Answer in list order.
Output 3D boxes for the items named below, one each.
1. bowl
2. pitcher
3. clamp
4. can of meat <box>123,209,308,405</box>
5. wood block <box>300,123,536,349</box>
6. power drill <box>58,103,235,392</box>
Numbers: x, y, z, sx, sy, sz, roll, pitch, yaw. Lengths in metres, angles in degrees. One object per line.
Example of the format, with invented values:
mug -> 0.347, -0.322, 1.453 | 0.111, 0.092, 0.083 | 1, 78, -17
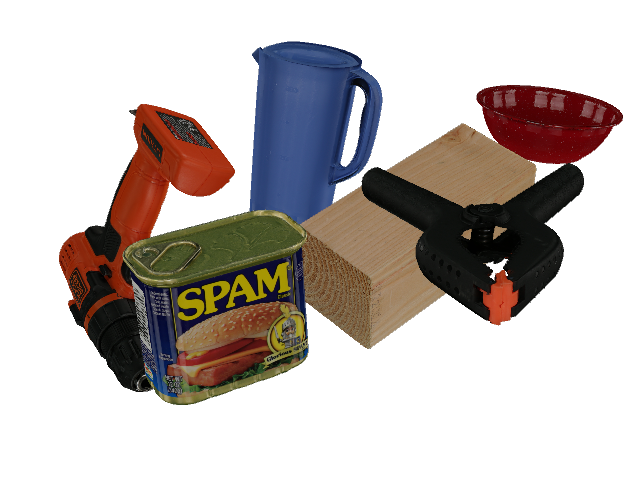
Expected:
bowl -> 0.250, -0.126, 1.191 | 0.162, 0.055, 0.162 | 5, 24, -2
pitcher -> -0.018, -0.129, 1.390 | 0.144, 0.243, 0.149 | 0, 23, -18
clamp -> 0.101, -0.007, 0.726 | 0.164, 0.036, 0.210 | 1, 26, 9
can of meat -> -0.057, 0.038, 0.619 | 0.102, 0.084, 0.058 | -16, 29, -23
wood block -> 0.086, -0.008, 0.944 | 0.205, 0.090, 0.091 | -33, 51, -29
power drill -> -0.139, 0.002, 0.843 | 0.057, 0.188, 0.185 | 14, 26, -40
